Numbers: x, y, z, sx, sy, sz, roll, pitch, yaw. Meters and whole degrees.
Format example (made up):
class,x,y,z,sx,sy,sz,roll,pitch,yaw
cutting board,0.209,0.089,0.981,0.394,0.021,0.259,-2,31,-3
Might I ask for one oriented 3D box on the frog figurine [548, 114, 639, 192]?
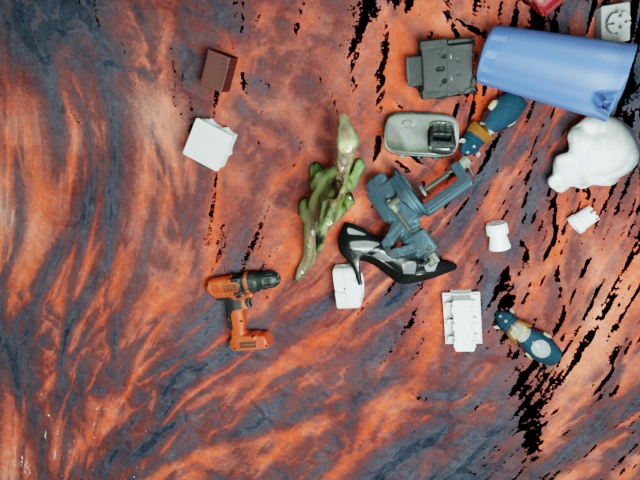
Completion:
class,x,y,z,sx,sy,sz,roll,pitch,yaw
frog figurine,0.505,-0.155,0.969,0.159,0.125,0.135,-36,116,7

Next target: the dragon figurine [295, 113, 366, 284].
class,x,y,z,sx,sy,sz,roll,pitch,yaw
dragon figurine,0.003,-0.052,1.037,0.122,0.246,0.405,17,106,1
